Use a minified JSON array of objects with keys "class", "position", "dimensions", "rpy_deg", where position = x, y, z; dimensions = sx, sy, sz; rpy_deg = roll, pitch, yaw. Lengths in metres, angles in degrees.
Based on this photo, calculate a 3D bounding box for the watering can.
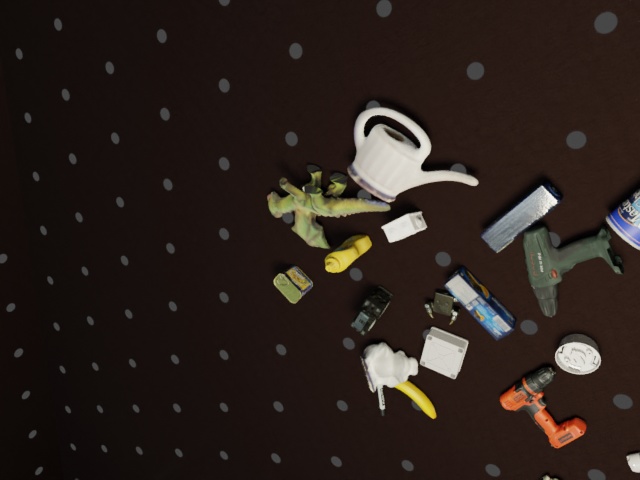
[{"class":"watering can","position":[0.213,-0.188,1.331],"dimensions":[0.350,0.105,0.220],"rpy_deg":[41,124,12]}]

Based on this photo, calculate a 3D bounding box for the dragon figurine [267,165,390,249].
[{"class":"dragon figurine","position":[0.005,-0.076,1.516],"dimensions":[0.413,0.124,0.237],"rpy_deg":[24,135,23]}]

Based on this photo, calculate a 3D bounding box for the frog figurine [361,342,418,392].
[{"class":"frog figurine","position":[0.208,0.372,1.552],"dimensions":[0.160,0.121,0.138],"rpy_deg":[-17,80,-4]}]
